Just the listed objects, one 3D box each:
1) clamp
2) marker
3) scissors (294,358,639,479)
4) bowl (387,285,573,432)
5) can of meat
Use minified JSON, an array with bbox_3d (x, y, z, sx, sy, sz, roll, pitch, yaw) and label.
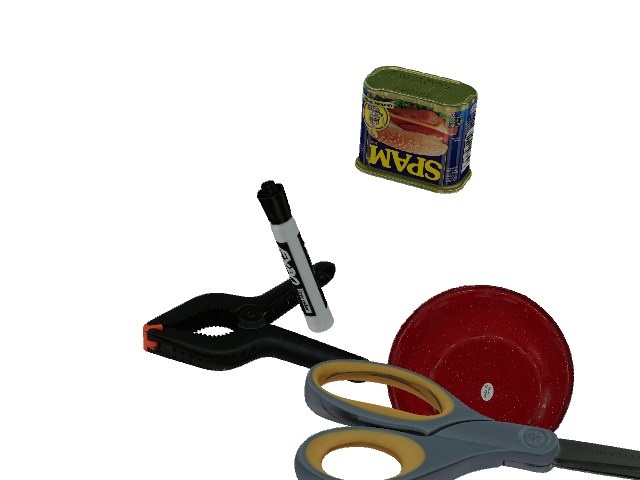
[{"bbox_3d":[-0.058,0.087,1.000,0.209,0.036,0.165,-9,37,-18],"label":"clamp"},{"bbox_3d":[-0.017,0.012,0.732,0.020,0.121,0.020,-15,31,9],"label":"marker"},{"bbox_3d":[0.077,0.097,0.449,0.202,0.016,0.096,16,34,23],"label":"scissors"},{"bbox_3d":[0.136,0.121,0.901,0.162,0.162,0.055,0,5,4],"label":"bowl"},{"bbox_3d":[0.084,-0.098,0.929,0.102,0.084,0.057,17,36,21],"label":"can of meat"}]
